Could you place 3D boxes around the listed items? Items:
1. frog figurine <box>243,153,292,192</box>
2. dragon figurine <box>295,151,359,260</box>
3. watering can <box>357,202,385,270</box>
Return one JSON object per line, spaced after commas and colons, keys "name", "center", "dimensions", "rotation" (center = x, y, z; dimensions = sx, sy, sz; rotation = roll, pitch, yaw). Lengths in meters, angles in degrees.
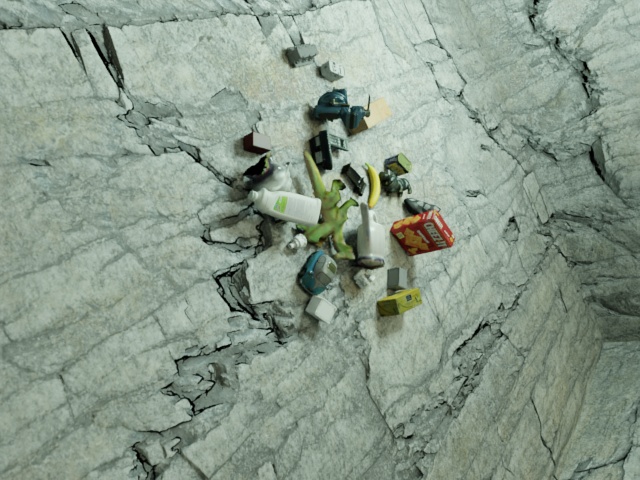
{"name": "frog figurine", "center": [-0.151, -0.192, 1.690], "dimensions": [0.138, 0.124, 0.157], "rotation": [-53, 130, -5]}
{"name": "dragon figurine", "center": [0.006, -0.092, 1.830], "dimensions": [0.406, 0.121, 0.247], "rotation": [49, 55, -19]}
{"name": "watering can", "center": [0.183, -0.008, 1.912], "dimensions": [0.344, 0.104, 0.227], "rotation": [41, 49, -70]}
